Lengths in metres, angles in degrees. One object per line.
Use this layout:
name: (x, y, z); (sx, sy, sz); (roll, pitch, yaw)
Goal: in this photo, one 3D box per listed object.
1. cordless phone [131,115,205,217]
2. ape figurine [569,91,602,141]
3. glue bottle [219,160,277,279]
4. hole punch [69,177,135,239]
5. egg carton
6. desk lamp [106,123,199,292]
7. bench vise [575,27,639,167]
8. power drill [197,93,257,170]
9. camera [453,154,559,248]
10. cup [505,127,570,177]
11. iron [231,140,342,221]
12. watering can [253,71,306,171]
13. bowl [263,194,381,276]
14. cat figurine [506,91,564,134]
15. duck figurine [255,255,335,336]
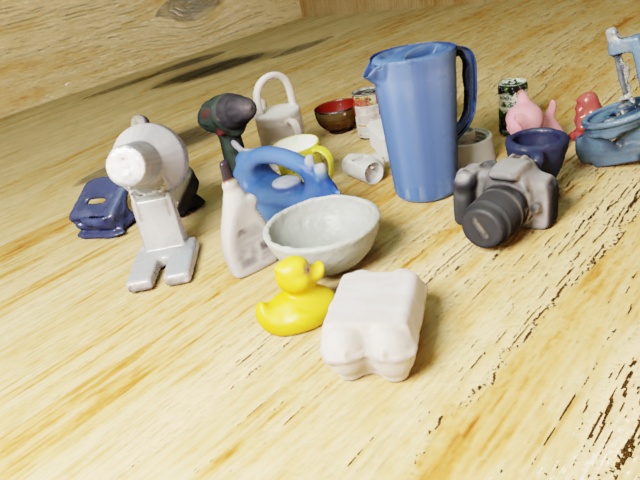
cordless phone: (-0.302, -0.141, 1.082); (0.147, 0.185, 0.094); (14, 37, 40)
ape figurine: (0.479, -0.221, 1.026); (0.075, 0.092, 0.078); (14, 37, 39)
glue bottle: (-0.114, -0.033, 0.819); (0.078, 0.173, 0.037); (-26, 31, -25)
hole punch: (-0.406, -0.061, 1.075); (0.108, 0.091, 0.101); (-1, 29, 19)
egg carton: (0.062, 0.089, 0.633); (0.107, 0.069, 0.150); (-3, 29, 17)
desk lamp: (-0.260, -0.063, 0.889); (0.118, 0.214, 0.203); (-12, 28, -1)
bench vise: (0.499, -0.213, 0.864); (0.206, 0.220, 0.122); (2, 31, 25)
power drill: (-0.153, -0.173, 1.057); (0.076, 0.209, 0.228); (-25, 30, -23)
camera: (0.241, -0.056, 0.801); (0.142, 0.101, 0.137); (14, 37, 40)
cup: (0.330, -0.109, 0.871); (0.091, 0.095, 0.118); (-2, 29, 19)
iron: (-0.048, -0.091, 0.935); (0.257, 0.142, 0.119); (11, 35, 36)
watering can: (-0.092, -0.254, 1.202); (0.172, 0.194, 0.101); (11, 35, 36)
bowl: (0.007, 0.003, 0.810); (0.167, 0.075, 0.167); (-9, 28, 5)
cat figurine: (0.377, -0.208, 1.013); (0.128, 0.118, 0.067); (-25, 30, -24)
duck figurine: (-0.033, 0.062, 0.703); (0.105, 0.086, 0.077); (-21, 29, -17)
